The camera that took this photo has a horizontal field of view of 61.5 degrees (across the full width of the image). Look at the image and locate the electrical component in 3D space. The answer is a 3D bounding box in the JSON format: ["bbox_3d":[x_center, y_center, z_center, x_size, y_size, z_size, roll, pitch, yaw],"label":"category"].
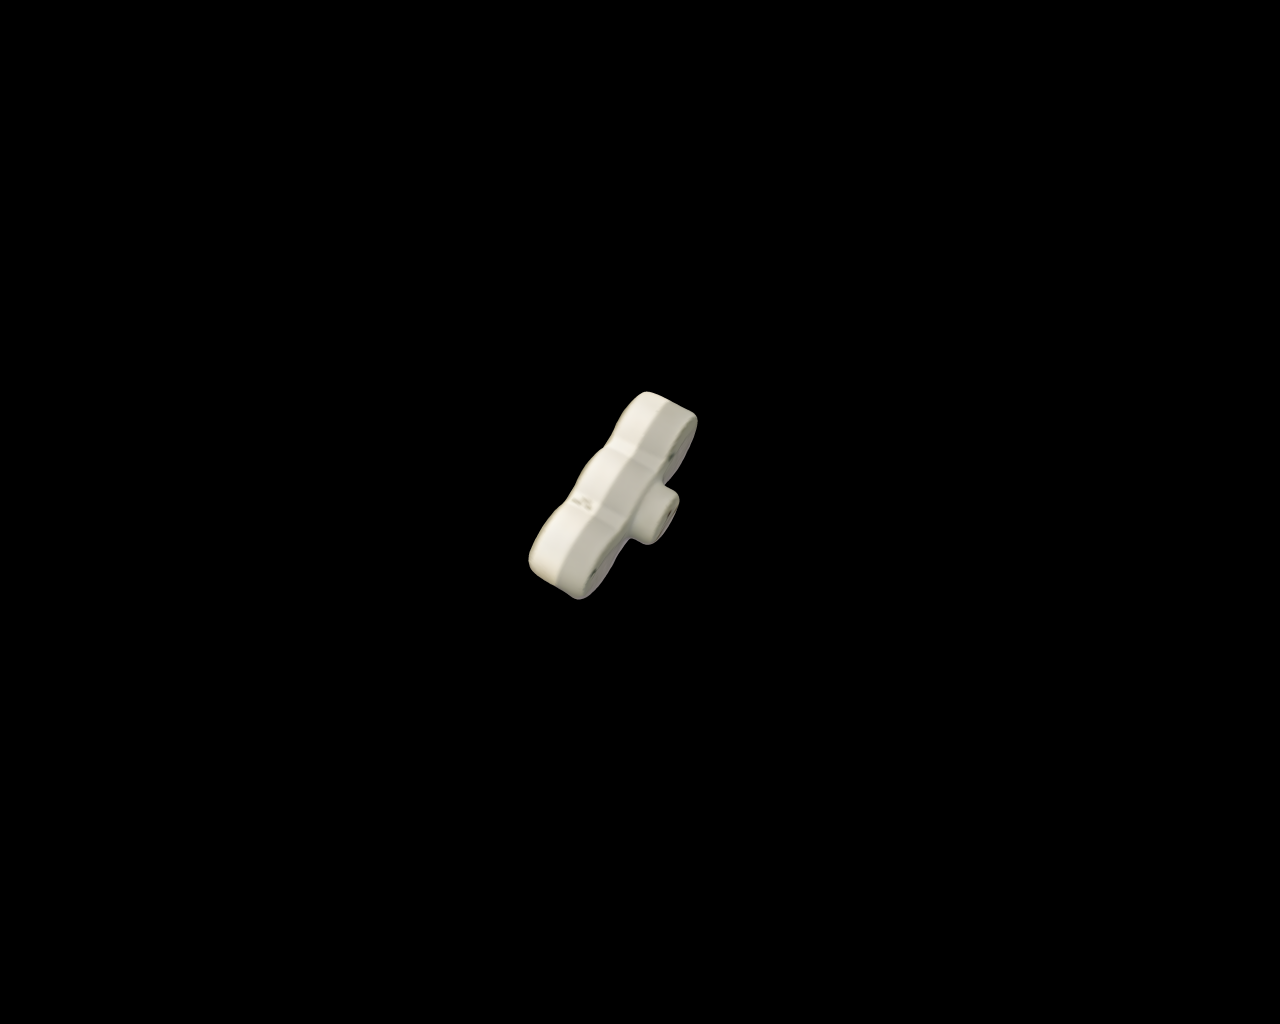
[{"bbox_3d":[0.001,-0.003,0.650,0.074,0.138,0.052,30,-19,12],"label":"electrical component"}]
